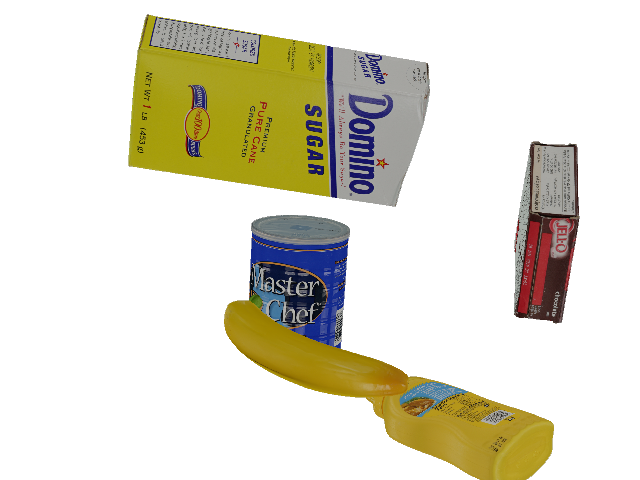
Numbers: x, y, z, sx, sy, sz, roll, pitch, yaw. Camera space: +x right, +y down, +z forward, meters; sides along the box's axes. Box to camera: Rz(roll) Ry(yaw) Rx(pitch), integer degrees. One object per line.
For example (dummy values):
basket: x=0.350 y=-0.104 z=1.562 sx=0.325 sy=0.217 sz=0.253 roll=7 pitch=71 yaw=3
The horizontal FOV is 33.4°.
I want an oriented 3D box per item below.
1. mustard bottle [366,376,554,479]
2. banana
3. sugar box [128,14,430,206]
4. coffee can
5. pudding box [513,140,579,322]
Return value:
mustard bottle: x=0.119 y=0.173 z=1.025 sx=0.192 sy=0.058 sz=0.096 roll=16 pitch=25 yaw=42
banana: x=-0.020 y=0.083 z=0.848 sx=0.069 sy=0.037 sz=0.198 roll=-25 pitch=34 yaw=-33
sugar box: x=-0.027 y=-0.078 z=0.666 sx=0.176 sy=0.093 sz=0.048 roll=10 pitch=44 yaw=-4
coffee can: x=-0.024 y=0.052 z=1.118 sx=0.103 sy=0.140 sz=0.103 roll=3 pitch=14 yaw=-1
pudding box: x=0.165 y=-0.009 z=0.781 sx=0.039 sy=0.090 sz=0.113 roll=6 pitch=33 yaw=6
